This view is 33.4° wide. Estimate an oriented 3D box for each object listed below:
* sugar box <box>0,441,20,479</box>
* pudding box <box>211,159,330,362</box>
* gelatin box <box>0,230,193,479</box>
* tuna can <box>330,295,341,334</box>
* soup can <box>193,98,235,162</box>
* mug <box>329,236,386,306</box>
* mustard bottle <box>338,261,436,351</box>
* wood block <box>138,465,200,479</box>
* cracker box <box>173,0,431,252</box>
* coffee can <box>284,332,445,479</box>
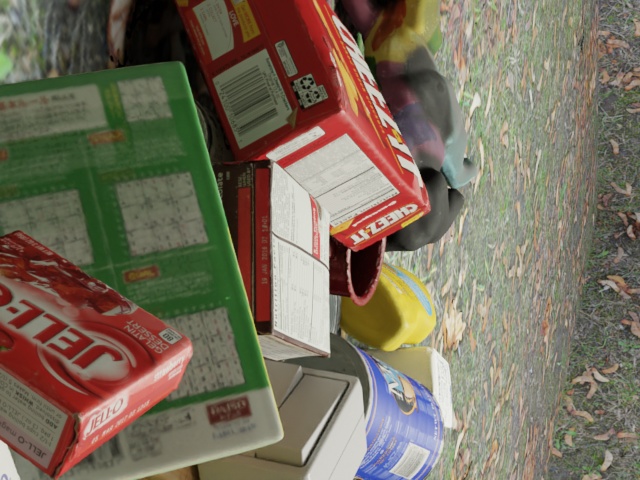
[{"bbox_3d":[-0.151,0.133,0.415,0.048,0.093,0.176,-57,148,-52],"label":"sugar box"},{"bbox_3d":[-0.025,0.015,0.569,0.113,0.039,0.090,36,52,-69],"label":"pudding box"},{"bbox_3d":[-0.101,0.036,0.381,0.073,0.089,0.030,-31,149,-62],"label":"gelatin box"},{"bbox_3d":[-0.012,0.063,0.873,0.086,0.034,0.086,6,90,-71],"label":"tuna can"},{"bbox_3d":[-0.074,-0.041,0.615,0.102,0.069,0.068,32,66,-68],"label":"soup can"},{"bbox_3d":[-0.005,0.001,0.799,0.117,0.082,0.093,-26,120,-67],"label":"mug"},{"bbox_3d":[0.062,0.056,0.996,0.058,0.096,0.191,-50,164,10],"label":"mustard bottle"},{"bbox_3d":[-0.097,0.079,0.554,0.206,0.090,0.090,64,38,-57],"label":"wood block"},{"bbox_3d":[-0.011,-0.099,0.666,0.164,0.072,0.213,67,12,20],"label":"cracker box"},{"bbox_3d":[0.023,0.137,0.823,0.140,0.103,0.103,35,63,-54],"label":"coffee can"}]
